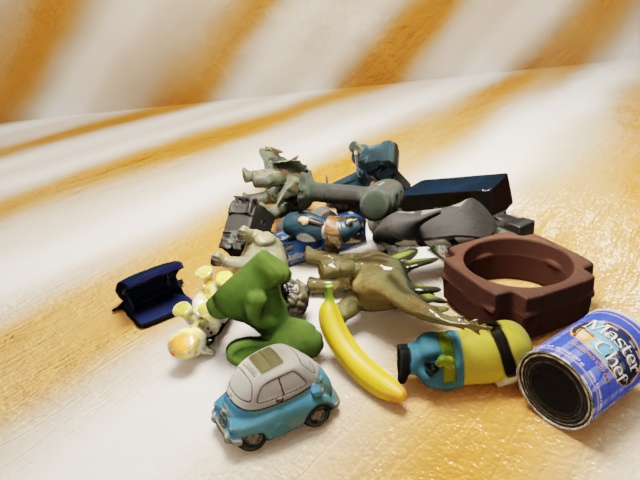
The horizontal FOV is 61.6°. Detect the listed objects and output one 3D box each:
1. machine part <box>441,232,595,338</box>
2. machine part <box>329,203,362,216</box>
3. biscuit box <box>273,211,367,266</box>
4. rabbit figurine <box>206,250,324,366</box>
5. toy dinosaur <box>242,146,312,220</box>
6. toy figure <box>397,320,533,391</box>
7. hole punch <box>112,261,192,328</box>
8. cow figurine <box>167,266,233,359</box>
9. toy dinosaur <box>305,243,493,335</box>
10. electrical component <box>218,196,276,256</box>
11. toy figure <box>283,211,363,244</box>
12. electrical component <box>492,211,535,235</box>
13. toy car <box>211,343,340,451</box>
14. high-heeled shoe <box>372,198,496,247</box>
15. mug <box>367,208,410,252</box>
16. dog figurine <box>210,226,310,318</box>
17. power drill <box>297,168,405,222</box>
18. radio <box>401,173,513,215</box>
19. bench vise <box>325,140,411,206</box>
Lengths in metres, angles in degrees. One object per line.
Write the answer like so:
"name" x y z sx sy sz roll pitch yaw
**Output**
"machine part" 0.321 0.069 0.885 0.201 0.087 0.202 -14 25 -19
"machine part" 0.061 -0.076 1.231 0.084 0.039 0.138 15 -3 26
"biscuit box" -0.002 -0.003 1.120 0.203 0.059 0.063 -17 30 -23
"rabbit figurine" -0.075 0.120 0.787 0.159 0.170 0.121 -42 -2 -12
"toy dinosaur" -0.076 -0.121 1.279 0.192 0.131 0.405 -11 24 -18
"toy figure" 0.193 0.155 0.721 0.180 0.089 0.082 -1 34 2
"hole punch" -0.302 0.084 0.962 0.142 0.092 0.116 -26 29 -30
"cow figurine" -0.186 0.130 0.855 0.068 0.098 0.167 7 47 16
"toy dinosaur" 0.093 0.067 0.869 0.199 0.105 0.472 -8 16 -12
"electrical component" -0.139 -0.013 1.080 0.058 0.115 0.134 8 -16 21
"toy figure" 0.006 -0.021 1.031 0.155 0.057 0.064 9 10 22
"electrical component" 0.387 -0.005 1.042 0.048 0.074 0.119 -20 26 -29
"toy car" -0.060 0.186 0.687 0.162 0.102 0.109 -15 26 -25
"high-heeled shoe" 0.217 -0.018 1.002 0.248 0.086 0.145 7 -25 -43
"mug" 0.160 -0.014 1.110 0.109 0.080 0.107 26 21 -23
"dog figurine" -0.073 0.062 0.955 0.191 0.121 0.172 19 53 29
"power drill" 0.063 -0.091 1.063 0.207 0.085 0.232 12 17 5
"radio" 0.297 -0.091 1.188 0.230 0.073 0.131 1 22 40
"bench vise" 0.095 -0.139 1.276 0.241 0.129 0.223 -18 -29 35
